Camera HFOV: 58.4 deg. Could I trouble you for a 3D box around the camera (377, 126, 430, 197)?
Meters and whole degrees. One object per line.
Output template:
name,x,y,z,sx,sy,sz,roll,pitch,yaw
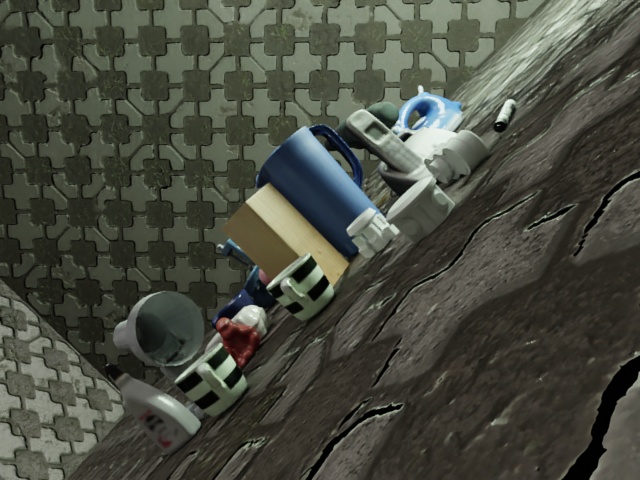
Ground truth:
camera,0.179,-0.164,1.154,0.143,0.101,0.137,-44,4,16

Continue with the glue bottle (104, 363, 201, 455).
glue bottle,-0.270,0.255,0.891,0.078,0.173,0.037,-43,4,25

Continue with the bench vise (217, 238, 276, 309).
bench vise,-0.158,0.054,1.531,0.207,0.220,0.121,-44,4,11

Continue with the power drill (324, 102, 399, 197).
power drill,0.128,-0.202,1.296,0.076,0.208,0.229,-48,5,-34

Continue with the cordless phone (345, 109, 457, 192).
cordless phone,0.144,-0.174,0.991,0.148,0.185,0.094,-47,5,-31

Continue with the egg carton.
egg carton,-0.172,0.204,1.193,0.150,0.069,0.107,-44,4,8

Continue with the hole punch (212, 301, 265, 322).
hole punch,-0.218,0.205,1.529,0.101,0.091,0.109,-42,5,38

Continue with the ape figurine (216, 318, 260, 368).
ape figurine,-0.160,0.186,1.081,0.078,0.092,0.076,-44,4,7

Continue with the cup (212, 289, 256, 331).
cup,-0.190,0.189,1.362,0.118,0.095,0.091,-47,4,-28

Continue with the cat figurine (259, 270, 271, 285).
cat figurine,-0.104,0.088,1.357,0.067,0.118,0.128,-45,4,-6

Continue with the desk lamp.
desk lamp,-0.249,0.199,0.964,0.118,0.213,0.203,-48,5,-41

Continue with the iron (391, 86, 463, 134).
iron,0.245,-0.282,1.421,0.259,0.141,0.118,-48,5,-36
